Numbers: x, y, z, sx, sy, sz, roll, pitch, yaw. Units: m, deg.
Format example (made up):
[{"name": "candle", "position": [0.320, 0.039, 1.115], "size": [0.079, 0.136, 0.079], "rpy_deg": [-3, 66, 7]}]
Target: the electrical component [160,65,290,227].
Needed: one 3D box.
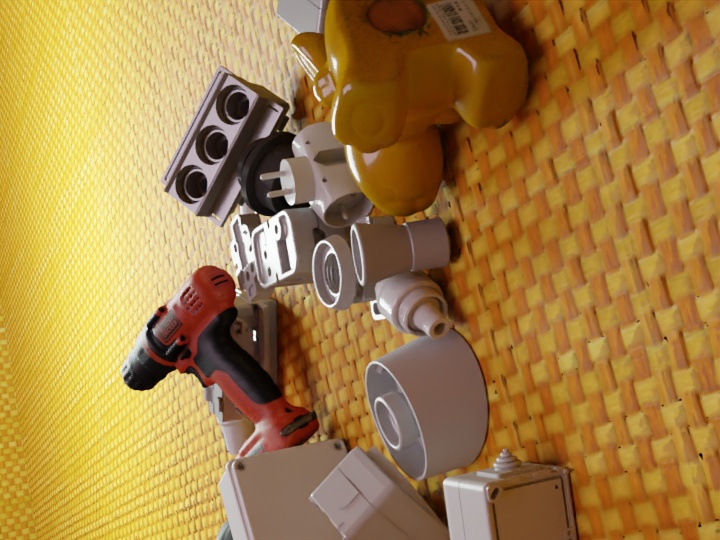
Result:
[{"name": "electrical component", "position": [-0.118, -0.111, 0.974], "size": [0.079, 0.063, 0.121], "rpy_deg": [36, 106, 22]}]

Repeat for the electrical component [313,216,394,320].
[{"name": "electrical component", "position": [0.000, 0.000, 0.819], "size": [0.058, 0.057, 0.078], "rpy_deg": [-14, 83, 64]}]

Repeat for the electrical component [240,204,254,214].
[{"name": "electrical component", "position": [-0.108, -0.084, 1.035], "size": [0.043, 0.043, 0.062], "rpy_deg": [18, 114, 62]}]

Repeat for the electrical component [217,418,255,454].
[{"name": "electrical component", "position": [-0.129, 0.168, 1.142], "size": [0.040, 0.040, 0.046], "rpy_deg": [2, 104, 64]}]

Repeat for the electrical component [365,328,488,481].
[{"name": "electrical component", "position": [0.047, 0.097, 0.766], "size": [0.099, 0.064, 0.099], "rpy_deg": [53, 154, 40]}]

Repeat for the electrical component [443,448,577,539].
[{"name": "electrical component", "position": [0.091, 0.158, 0.665], "size": [0.061, 0.062, 0.096], "rpy_deg": [-12, 85, 64]}]

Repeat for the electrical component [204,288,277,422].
[{"name": "electrical component", "position": [-0.120, 0.087, 1.076], "size": [0.079, 0.063, 0.121], "rpy_deg": [26, 119, 60]}]

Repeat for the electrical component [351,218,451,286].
[{"name": "electrical component", "position": [0.030, -0.015, 0.744], "size": [0.044, 0.065, 0.044], "rpy_deg": [171, 90, -82]}]

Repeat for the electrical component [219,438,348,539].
[{"name": "electrical component", "position": [-0.054, 0.210, 0.919], "size": [0.056, 0.109, 0.108], "rpy_deg": [120, 136, -54]}]

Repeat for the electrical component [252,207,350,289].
[{"name": "electrical component", "position": [-0.046, -0.019, 0.905], "size": [0.095, 0.059, 0.053], "rpy_deg": [-24, 74, 63]}]

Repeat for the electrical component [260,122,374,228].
[{"name": "electrical component", "position": [-0.039, -0.073, 0.855], "size": [0.043, 0.079, 0.077], "rpy_deg": [105, 147, -52]}]

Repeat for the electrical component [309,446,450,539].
[{"name": "electrical component", "position": [0.022, 0.182, 0.794], "size": [0.096, 0.061, 0.062], "rpy_deg": [45, 175, -34]}]

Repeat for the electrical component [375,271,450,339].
[{"name": "electrical component", "position": [0.041, 0.026, 0.758], "size": [0.062, 0.043, 0.043], "rpy_deg": [45, 135, 50]}]

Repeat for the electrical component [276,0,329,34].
[{"name": "electrical component", "position": [-0.015, -0.202, 0.796], "size": [0.096, 0.062, 0.061], "rpy_deg": [49, 138, 49]}]

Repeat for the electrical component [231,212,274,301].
[{"name": "electrical component", "position": [-0.079, -0.014, 0.976], "size": [0.058, 0.057, 0.078], "rpy_deg": [-44, 57, 58]}]
